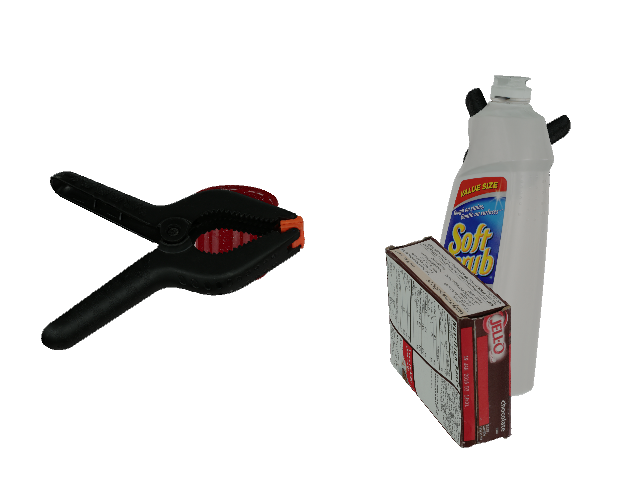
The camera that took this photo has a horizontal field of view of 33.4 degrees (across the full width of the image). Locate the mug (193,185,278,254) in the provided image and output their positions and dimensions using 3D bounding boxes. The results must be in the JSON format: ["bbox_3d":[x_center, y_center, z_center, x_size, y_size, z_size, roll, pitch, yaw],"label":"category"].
[{"bbox_3d":[-0.091,-0.010,1.159,0.093,0.081,0.117,7,24,7],"label":"mug"}]

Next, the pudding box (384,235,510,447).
[{"bbox_3d":[0.078,0.060,0.661,0.039,0.090,0.114,-12,25,-17],"label":"pudding box"}]

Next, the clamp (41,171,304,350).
[{"bbox_3d":[-0.120,-0.004,0.840,0.210,0.164,0.036,-11,-35,-6],"label":"clamp"}]

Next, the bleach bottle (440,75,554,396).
[{"bbox_3d":[0.136,-0.006,0.859,0.067,0.251,0.103,-5,15,-34],"label":"bleach bottle"}]

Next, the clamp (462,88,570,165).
[{"bbox_3d":[0.193,-0.102,1.168,0.120,0.039,0.171,22,49,18],"label":"clamp"}]
